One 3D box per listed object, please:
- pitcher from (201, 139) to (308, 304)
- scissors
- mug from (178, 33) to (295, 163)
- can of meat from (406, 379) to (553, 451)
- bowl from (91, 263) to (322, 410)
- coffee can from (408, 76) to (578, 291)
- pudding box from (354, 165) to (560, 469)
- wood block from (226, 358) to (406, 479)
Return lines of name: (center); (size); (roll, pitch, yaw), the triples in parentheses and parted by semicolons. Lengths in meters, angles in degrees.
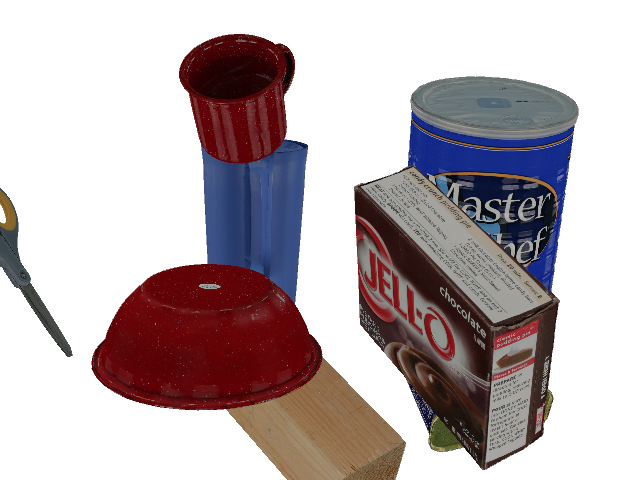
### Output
pitcher: (-0.084, -0.006, 1.342); (0.145, 0.243, 0.148); (11, 16, 36)
scissors: (-0.307, 0.021, 1.098); (0.016, 0.201, 0.096); (-26, 26, 25)
mug: (-0.066, -0.130, 0.955); (0.093, 0.081, 0.117); (30, 57, 27)
can of meat: (0.123, 0.113, 0.861); (0.102, 0.057, 0.084); (-10, 46, -11)
bowl: (-0.078, 0.057, 0.741); (0.162, 0.055, 0.162); (1, 19, -1)
coffee can: (0.105, -0.024, 0.687); (0.103, 0.140, 0.103); (1, 26, -1)
pudding box: (0.058, 0.033, 0.486); (0.039, 0.090, 0.114); (-24, 44, -20)
wood block: (-0.015, 0.192, 1.148); (0.090, 0.090, 0.206); (-23, 50, -33)
